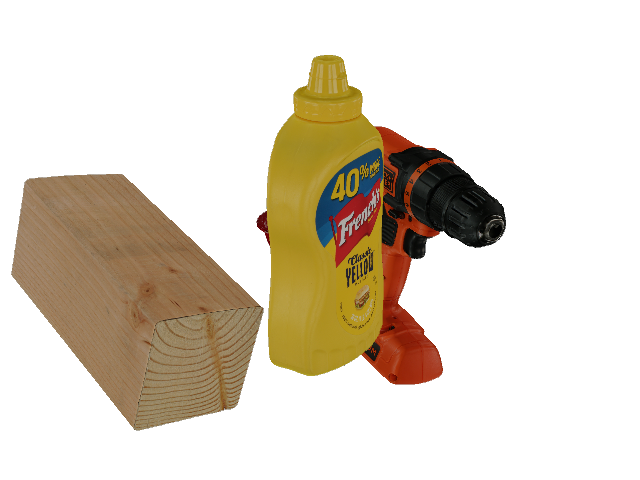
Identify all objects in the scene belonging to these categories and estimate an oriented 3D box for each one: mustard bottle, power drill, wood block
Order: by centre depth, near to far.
[{"bbox_3d":[0.005,-0.019,0.661,0.058,0.192,0.096,15,28,32],"label":"mustard bottle"},{"bbox_3d":[-0.143,0.037,0.796,0.090,0.091,0.206,-6,33,-40],"label":"wood block"},{"bbox_3d":[0.076,0.018,0.859,0.057,0.188,0.185,-4,26,-26],"label":"power drill"}]

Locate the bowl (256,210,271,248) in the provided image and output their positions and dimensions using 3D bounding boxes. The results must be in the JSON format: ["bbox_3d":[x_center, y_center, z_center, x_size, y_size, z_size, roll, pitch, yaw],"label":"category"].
[{"bbox_3d":[0.013,0.005,1.121,0.162,0.055,0.162,1,17,0],"label":"bowl"}]
